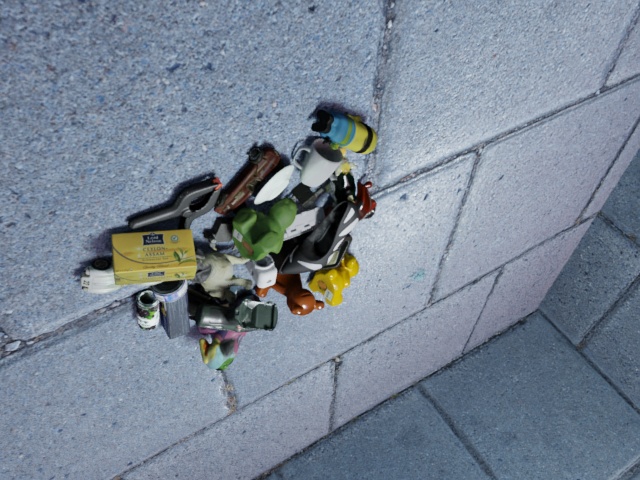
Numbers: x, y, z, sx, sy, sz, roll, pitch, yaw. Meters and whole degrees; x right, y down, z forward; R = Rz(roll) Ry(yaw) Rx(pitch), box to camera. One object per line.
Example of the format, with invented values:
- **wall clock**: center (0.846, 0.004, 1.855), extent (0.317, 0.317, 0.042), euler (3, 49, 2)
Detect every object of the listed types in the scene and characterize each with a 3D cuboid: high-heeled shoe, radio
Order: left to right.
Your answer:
- **radio**: center (-0.023, 0.021, 1.538), extent (0.229, 0.073, 0.131), euler (-6, 136, -41)
- **high-heeled shoe**: center (-0.003, -0.004, 1.375), extent (0.249, 0.086, 0.145), euler (-35, 152, -9)

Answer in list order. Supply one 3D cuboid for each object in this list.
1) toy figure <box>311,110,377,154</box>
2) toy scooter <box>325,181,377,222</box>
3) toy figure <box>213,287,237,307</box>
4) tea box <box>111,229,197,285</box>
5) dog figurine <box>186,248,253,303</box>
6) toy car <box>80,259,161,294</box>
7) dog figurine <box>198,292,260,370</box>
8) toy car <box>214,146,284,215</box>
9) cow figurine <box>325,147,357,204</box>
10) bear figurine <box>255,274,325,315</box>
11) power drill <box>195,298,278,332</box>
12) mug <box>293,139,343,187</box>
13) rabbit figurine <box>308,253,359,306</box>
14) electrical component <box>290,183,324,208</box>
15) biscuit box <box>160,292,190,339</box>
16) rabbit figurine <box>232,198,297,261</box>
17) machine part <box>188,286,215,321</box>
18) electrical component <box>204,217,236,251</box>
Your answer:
- **toy figure**: center (0.061, -0.248, 1.260), extent (0.082, 0.089, 0.180), euler (-47, 150, 24)
- **toy scooter**: center (0.091, -0.098, 1.498), extent (0.184, 0.075, 0.135), euler (-22, 146, -29)
- **toy figure**: center (-0.270, 0.162, 1.487), extent (0.064, 0.058, 0.154), euler (-30, 151, -51)
- **tea box**: center (-0.359, 0.036, 1.162), extent (0.170, 0.098, 0.068), euler (-6, 154, -20)
- **dog figurine**: center (-0.286, 0.083, 1.329), extent (0.190, 0.121, 0.172), euler (12, 141, -43)
- **toy car**: center (-0.438, 0.076, 1.219), extent (0.202, 0.056, 0.073), euler (-9, 139, -38)
- **dog figurine**: center (-0.236, 0.255, 1.544), extent (0.219, 0.192, 0.108), euler (-26, 143, 11)
- **toy car**: center (-0.165, -0.128, 1.231), extent (0.202, 0.053, 0.089), euler (-47, 150, 13)
- **cow figurine**: center (0.056, -0.157, 1.366), extent (0.068, 0.098, 0.167), euler (-23, 146, -11)
- **bear figurine**: center (-0.085, 0.158, 1.539), extent (0.120, 0.196, 0.131), euler (-15, 143, -37)
- **power drill**: center (-0.188, 0.198, 1.382), extent (0.232, 0.086, 0.207), euler (12, 169, -31)
- **mug**: center (-0.015, -0.180, 1.289), extent (0.109, 0.081, 0.107), euler (11, 135, -26)
- **rabbit figurine**: center (0.061, 0.099, 1.713), extent (0.173, 0.122, 0.162), euler (-27, 140, -40)
- **electrical component**: center (-0.039, -0.113, 1.360), extent (0.094, 0.063, 0.021), euler (-38, 148, 3)
- **biscuit box**: center (-0.382, 0.177, 1.400), extent (0.063, 0.059, 0.202), euler (-21, 144, -27)
- **rabbit figurine**: center (-0.118, -0.025, 1.304), extent (0.170, 0.121, 0.159), euler (-42, 162, -29)
- **machine part**: center (-0.328, 0.176, 1.449), extent (0.138, 0.084, 0.039), euler (114, -4, -51)
- **electrical component**: center (-0.231, -0.014, 1.316), extent (0.102, 0.045, 0.078), euler (2, 132, -46)
